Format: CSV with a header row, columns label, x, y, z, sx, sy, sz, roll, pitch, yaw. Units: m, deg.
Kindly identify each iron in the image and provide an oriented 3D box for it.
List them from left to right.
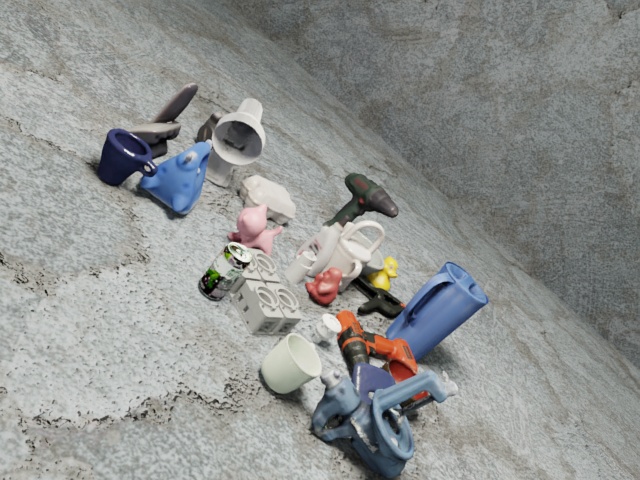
label,x,y,z,sx,sy,sz,roll,pitch,yaw
iron,-0.281,-0.159,1.232,0.119,0.141,0.258,37,22,-10

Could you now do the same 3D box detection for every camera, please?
label,x,y,z,sx,sy,sz,roll,pitch,yaw
camera,-0.270,-0.294,1.559,0.143,0.100,0.137,50,23,21

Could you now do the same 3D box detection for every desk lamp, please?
label,x,y,z,sx,sy,sz,roll,pitch,yaw
desk lamp,-0.215,-0.238,1.392,0.118,0.213,0.203,32,23,-20

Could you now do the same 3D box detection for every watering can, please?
label,x,y,z,sx,sy,sz,roll,pitch,yaw
watering can,0.075,0.023,1.402,0.101,0.194,0.172,16,32,-46

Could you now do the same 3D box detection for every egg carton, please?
label,x,y,z,sx,sy,sz,roll,pitch,yaw
egg carton,-0.133,-0.102,1.465,0.151,0.069,0.107,21,29,-40

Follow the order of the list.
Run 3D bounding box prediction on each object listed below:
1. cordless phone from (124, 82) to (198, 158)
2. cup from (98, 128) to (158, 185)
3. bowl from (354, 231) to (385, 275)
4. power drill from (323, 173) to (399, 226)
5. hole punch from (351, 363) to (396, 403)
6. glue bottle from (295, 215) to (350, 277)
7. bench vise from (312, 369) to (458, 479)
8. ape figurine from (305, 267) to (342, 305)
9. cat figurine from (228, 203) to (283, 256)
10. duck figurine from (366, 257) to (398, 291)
label,x,y,z,sx,sy,sz,roll,pitch,yaw
cordless phone,-0.353,-0.280,1.283,0.094,0.185,0.147,38,22,-7
cup,-0.376,-0.145,1.109,0.118,0.095,0.092,41,22,0
bowl,0.092,0.040,1.558,0.168,0.074,0.167,34,23,-16
power drill,0.109,-0.079,1.633,0.076,0.208,0.229,20,29,-41
hole punch,0.092,0.295,1.053,0.109,0.091,0.101,28,25,-30
glue bottle,0.012,0.005,1.361,0.037,0.173,0.078,10,37,-52
bench vise,0.103,0.276,0.933,0.208,0.219,0.121,32,23,-21
ape figurine,0.016,0.098,1.299,0.076,0.092,0.078,43,22,6
cat figurine,-0.137,-0.024,1.244,0.128,0.117,0.067,20,29,-42
duck figurine,0.178,0.083,1.604,0.078,0.086,0.104,16,32,-47
